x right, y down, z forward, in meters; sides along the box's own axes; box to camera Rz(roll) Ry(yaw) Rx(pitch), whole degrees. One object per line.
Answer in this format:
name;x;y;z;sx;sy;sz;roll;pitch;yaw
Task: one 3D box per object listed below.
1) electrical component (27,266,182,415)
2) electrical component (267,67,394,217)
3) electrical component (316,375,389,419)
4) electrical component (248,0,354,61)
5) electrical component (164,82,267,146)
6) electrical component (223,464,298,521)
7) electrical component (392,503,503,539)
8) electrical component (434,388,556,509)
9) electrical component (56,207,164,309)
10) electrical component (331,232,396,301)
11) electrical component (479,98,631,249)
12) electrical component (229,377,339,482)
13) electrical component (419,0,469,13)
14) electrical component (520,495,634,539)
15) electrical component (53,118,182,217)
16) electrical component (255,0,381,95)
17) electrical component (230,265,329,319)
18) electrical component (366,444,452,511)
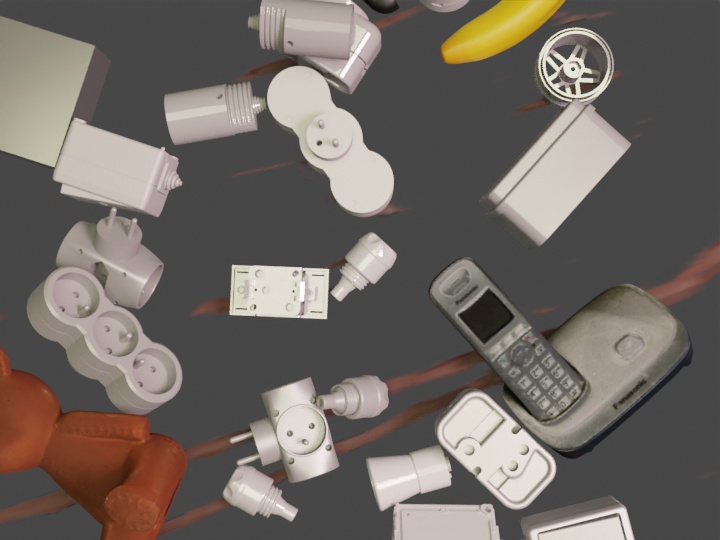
electrical component;-0.216;0.065;0.883;0.138;0.074;0.052;46;47;-11
electrical component;-0.024;-0.107;0.880;0.052;0.073;0.138;-37;87;-1
electrical component;-0.008;0.105;0.876;0.061;0.035;0.035;-2;86;-39
electrical component;-0.047;-0.190;0.844;0.081;0.043;0.043;6;87;2
electrical component;-0.118;-0.132;0.898;0.081;0.043;0.043;-10;87;1
electrical component;-0.080;0.187;0.886;0.061;0.035;0.035;29;88;1
electrical component;0.073;0.229;0.860;0.096;0.061;0.061;1;131;-1
electrical component;0.108;0.143;0.871;0.095;0.059;0.053;43;89;3
electrical component;-0.202;-0.017;0.883;0.077;0.043;0.079;28;128;3
electrical component;0.000;0.000;0.894;0.035;0.035;0.061;43;91;3
electrical component;0.155;-0.077;0.872;0.057;0.078;0.113;42;89;0
electrical component;-0.066;0.136;0.880;0.079;0.044;0.077;-18;87;-9
electrical component;0.071;-0.249;0.898;0.055;0.047;0.055;0;87;1
electrical component;0.172;0.226;0.865;0.096;0.061;0.061;-14;87;1
electrical component;-0.196;-0.077;0.888;0.096;0.061;0.061;19;88;2
electrical component;-0.032;-0.198;0.894;0.095;0.053;0.059;33;88;3
electrical component;-0.067;0.018;0.880;0.081;0.064;0.042;2;88;1
electrical component;0.042;0.167;0.882;0.065;0.044;0.044;-15;87;-4
